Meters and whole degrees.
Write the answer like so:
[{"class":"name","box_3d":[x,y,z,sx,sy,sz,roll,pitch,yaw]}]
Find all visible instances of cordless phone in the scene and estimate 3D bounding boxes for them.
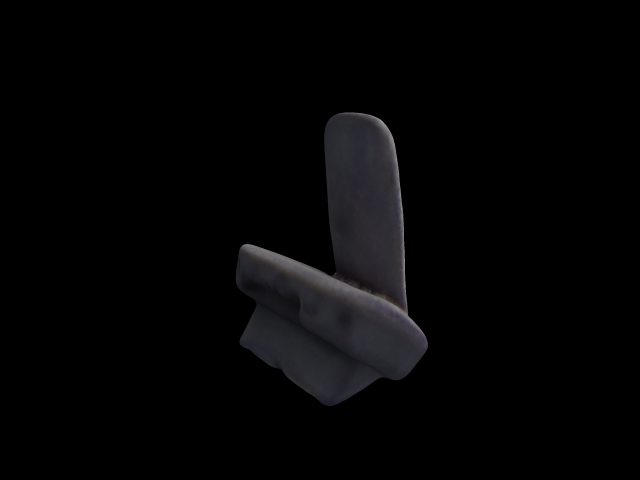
[{"class":"cordless phone","box_3d":[0.004,0.001,0.400,0.147,0.185,0.094,18,26,41]}]
